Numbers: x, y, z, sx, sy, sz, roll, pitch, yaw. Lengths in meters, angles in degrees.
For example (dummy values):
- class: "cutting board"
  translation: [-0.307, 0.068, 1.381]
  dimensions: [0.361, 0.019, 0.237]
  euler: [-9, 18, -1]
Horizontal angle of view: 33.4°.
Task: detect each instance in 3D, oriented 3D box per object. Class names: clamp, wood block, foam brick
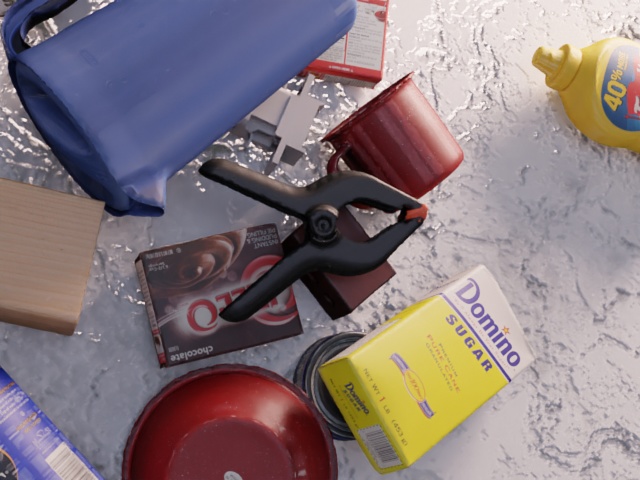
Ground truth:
- class: "clamp"
  translation: [-0.005, 0.001, 0.793]
  dimensions: [0.171, 0.039, 0.120]
  euler: [1, 93, -7]
- class: "wood block"
  translation: [-0.264, 0.000, 0.749]
  dimensions: [0.206, 0.090, 0.091]
  euler: [13, 76, -13]
- class: "foam brick"
  translation: [0.012, 0.015, 0.843]
  dimensions: [0.051, 0.053, 0.078]
  euler: [-38, 91, -18]

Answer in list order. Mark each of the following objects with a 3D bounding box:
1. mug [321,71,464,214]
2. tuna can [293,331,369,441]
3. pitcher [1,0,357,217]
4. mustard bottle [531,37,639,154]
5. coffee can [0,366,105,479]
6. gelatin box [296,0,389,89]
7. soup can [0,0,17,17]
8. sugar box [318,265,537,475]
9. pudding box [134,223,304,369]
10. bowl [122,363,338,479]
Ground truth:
- class: "mug"
  translation: [0.054, -0.069, 0.850]
  dimensions: [0.117, 0.093, 0.081]
  euler: [-42, 98, -33]
- class: "tuna can"
  translation: [0.024, 0.114, 0.838]
  dimensions: [0.086, 0.034, 0.086]
  euler: [3, 79, -15]
- class: "pitcher"
  translation: [-0.100, -0.144, 0.779]
  dimensions: [0.242, 0.145, 0.149]
  euler: [-39, 124, -19]
- class: "mustard bottle"
  translation: [0.274, -0.125, 0.941]
  dimensions: [0.191, 0.058, 0.096]
  euler: [22, 76, -11]
- class: "coffee can"
  translation: [-0.218, 0.161, 0.724]
  dimensions: [0.102, 0.103, 0.140]
  euler: [-43, 93, -19]
- class: "gelatin box"
  translation: [0.018, -0.177, 0.893]
  dimensions: [0.073, 0.030, 0.089]
  euler: [8, 78, -13]
- class: "soup can"
  translation: [-0.239, -0.223, 0.787]
  dimensions: [0.068, 0.069, 0.102]
  euler: [-26, 120, -19]
- class: "sugar box"
  translation: [0.088, 0.095, 0.822]
  dimensions: [0.175, 0.048, 0.093]
  euler: [-30, 92, -38]
- class: "pudding box"
  translation: [-0.077, 0.043, 0.820]
  dimensions: [0.113, 0.039, 0.090]
  euler: [-13, 84, -18]
- class: "bowl"
  translation: [-0.065, 0.171, 0.774]
  dimensions: [0.162, 0.055, 0.162]
  euler: [0, 86, -5]
